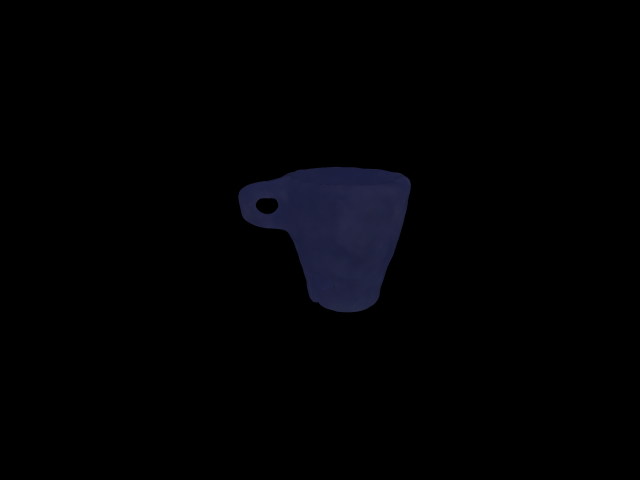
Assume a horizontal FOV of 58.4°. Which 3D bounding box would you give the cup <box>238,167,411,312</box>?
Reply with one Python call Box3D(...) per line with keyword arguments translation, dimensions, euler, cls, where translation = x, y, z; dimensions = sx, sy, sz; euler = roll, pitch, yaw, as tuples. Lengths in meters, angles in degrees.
Box3D(translation=(0.004, 0.001, 0.400), dimensions=(0.118, 0.095, 0.091), euler=(-3, 15, -9), cls="cup")
